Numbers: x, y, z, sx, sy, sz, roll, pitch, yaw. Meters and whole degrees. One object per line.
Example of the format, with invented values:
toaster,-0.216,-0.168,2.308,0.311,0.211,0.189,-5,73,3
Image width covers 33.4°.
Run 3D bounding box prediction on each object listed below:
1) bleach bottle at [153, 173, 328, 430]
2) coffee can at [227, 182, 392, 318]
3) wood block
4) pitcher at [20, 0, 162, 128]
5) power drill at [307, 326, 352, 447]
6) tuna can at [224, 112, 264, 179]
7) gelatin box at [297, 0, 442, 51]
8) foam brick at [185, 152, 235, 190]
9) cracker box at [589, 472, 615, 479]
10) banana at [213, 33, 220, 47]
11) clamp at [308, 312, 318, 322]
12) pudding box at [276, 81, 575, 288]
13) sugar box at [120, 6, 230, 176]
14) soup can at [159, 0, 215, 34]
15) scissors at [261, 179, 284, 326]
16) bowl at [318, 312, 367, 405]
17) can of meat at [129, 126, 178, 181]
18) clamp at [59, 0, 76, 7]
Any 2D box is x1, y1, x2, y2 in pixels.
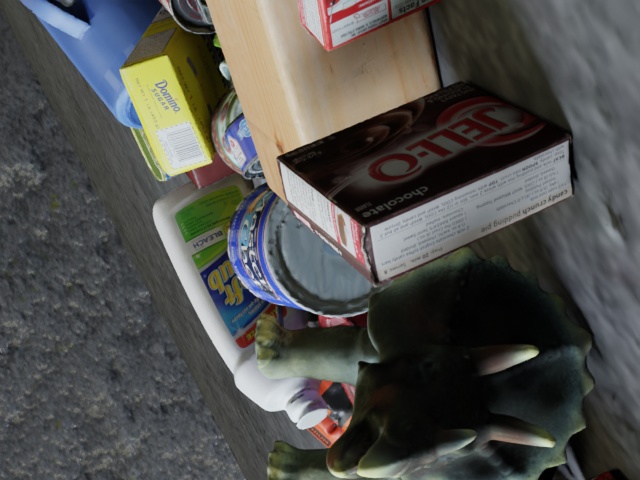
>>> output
bleach bottle,-0.055,0.051,0.926,0.251,0.102,0.068,57,166,32
coffee can,-0.005,0.001,0.776,0.103,0.102,0.140,64,166,-7
wood block,0.000,-0.113,0.575,0.091,0.090,0.206,44,157,49
pitcher,-0.212,-0.226,1.010,0.243,0.149,0.145,54,164,18
power drill,0.028,0.165,1.030,0.184,0.057,0.188,44,164,11
tuna can,-0.021,-0.076,0.723,0.034,0.086,0.086,63,166,6
gelatin box,0.022,-0.138,0.481,0.030,0.073,0.089,53,164,38
foam brick,-0.091,-0.093,0.956,0.053,0.078,0.051,49,162,48
cracker box,0.117,0.253,0.588,0.164,0.213,0.072,58,165,17
banana,-0.035,-0.154,0.694,0.069,0.037,0.198,29,158,0
clamp,-0.013,0.025,0.985,0.210,0.036,0.164,15,129,67
pudding box,0.049,-0.031,0.507,0.090,0.113,0.039,40,151,54
sugar box,-0.107,-0.131,0.862,0.176,0.048,0.093,-80,-27,-60
soup can,-0.102,-0.208,0.798,0.102,0.068,0.068,51,162,39
scissors,-0.038,-0.009,0.902,0.096,0.016,0.202,80,-175,-80
bowl,0.061,0.109,0.841,0.162,0.055,0.162,56,165,23
can of meat,-0.147,-0.121,1.086,0.057,0.083,0.102,29,144,65
clamp,-0.142,-0.256,0.839,0.039,0.120,0.172,62,148,31
